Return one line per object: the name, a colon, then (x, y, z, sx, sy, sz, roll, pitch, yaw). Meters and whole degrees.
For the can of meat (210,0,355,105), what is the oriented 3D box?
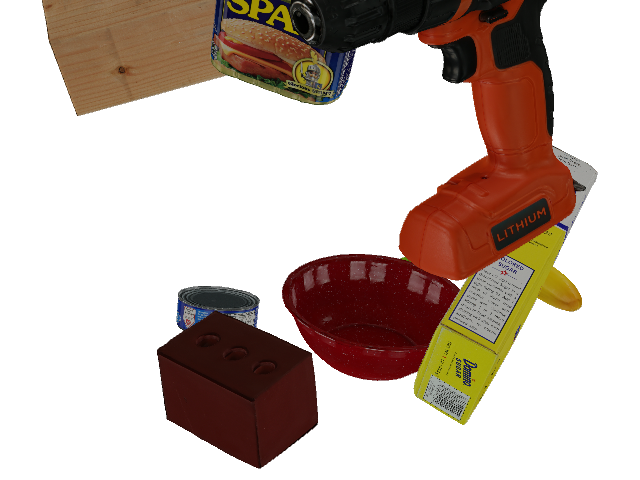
can of meat: (-0.022, -0.146, 0.710, 0.102, 0.057, 0.084, 22, -41, 6)

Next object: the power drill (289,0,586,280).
power drill: (0.071, -0.076, 0.542, 0.184, 0.188, 0.057, -27, 38, -27)

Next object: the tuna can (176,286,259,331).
tuna can: (-0.108, 0.075, 1.116, 0.086, 0.034, 0.086, 6, 12, -1)

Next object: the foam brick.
foam brick: (-0.048, 0.085, 0.616, 0.078, 0.051, 0.052, 20, 36, 33)

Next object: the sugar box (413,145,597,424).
sugar box: (0.124, 0.027, 0.706, 0.048, 0.176, 0.093, 30, -34, 13)

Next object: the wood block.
wood block: (-0.138, -0.199, 0.973, 0.206, 0.090, 0.091, -16, -43, -5)

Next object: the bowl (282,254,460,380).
bowl: (0.046, 0.072, 0.913, 0.162, 0.055, 0.162, 5, 27, -2)

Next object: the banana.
banana: (0.181, 0.034, 1.083, 0.198, 0.037, 0.069, 12, 39, 34)
